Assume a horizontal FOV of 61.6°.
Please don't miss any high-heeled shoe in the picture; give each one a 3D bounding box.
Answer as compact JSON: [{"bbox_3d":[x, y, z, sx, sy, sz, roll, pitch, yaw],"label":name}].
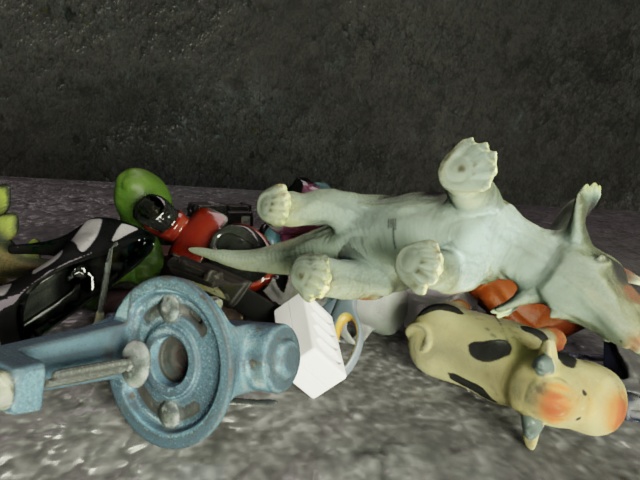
[{"bbox_3d":[-0.229,0.060,0.492,0.145,0.086,0.249,0,37,-15],"label":"high-heeled shoe"}]

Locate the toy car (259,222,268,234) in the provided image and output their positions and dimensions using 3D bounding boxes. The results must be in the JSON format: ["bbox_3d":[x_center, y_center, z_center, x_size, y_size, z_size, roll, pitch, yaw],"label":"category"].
[{"bbox_3d":[-0.044,0.010,0.928,0.103,0.109,0.161,23,23,13],"label":"toy car"}]

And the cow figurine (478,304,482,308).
[{"bbox_3d":[0.213,0.046,0.722,0.167,0.098,0.068,30,-31,-5],"label":"cow figurine"}]

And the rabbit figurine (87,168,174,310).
[{"bbox_3d":[-0.226,-0.002,0.684,0.121,0.170,0.159,25,9,39],"label":"rabbit figurine"}]

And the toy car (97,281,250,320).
[{"bbox_3d":[-0.138,0.080,0.591,0.202,0.053,0.089,7,1,-27],"label":"toy car"}]

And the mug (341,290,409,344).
[{"bbox_3d":[0.060,0.072,0.618,0.081,0.109,0.107,4,-35,33],"label":"mug"}]

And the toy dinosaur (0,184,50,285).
[{"bbox_3d":[-0.475,-0.010,0.594,0.472,0.198,0.105,5,6,-2],"label":"toy dinosaur"}]

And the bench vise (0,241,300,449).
[{"bbox_3d":[-0.144,0.082,0.392,0.224,0.128,0.240,12,4,29],"label":"bench vise"}]

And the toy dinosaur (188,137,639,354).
[{"bbox_3d":[0.078,0.006,0.482,0.405,0.131,0.192,3,-11,41],"label":"toy dinosaur"}]

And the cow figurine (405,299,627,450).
[{"bbox_3d":[0.161,0.107,0.467,0.127,0.085,0.195,3,10,-44],"label":"cow figurine"}]

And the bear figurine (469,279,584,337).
[{"bbox_3d":[0.205,0.031,0.605,0.195,0.132,0.120,45,20,-17],"label":"bear figurine"}]

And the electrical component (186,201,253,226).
[{"bbox_3d":[-0.188,-0.011,0.948,0.134,0.114,0.058,0,8,-32],"label":"electrical component"}]

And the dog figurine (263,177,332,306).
[{"bbox_3d":[-0.002,-0.002,0.750,0.191,0.108,0.219,48,32,9],"label":"dog figurine"}]

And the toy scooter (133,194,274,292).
[{"bbox_3d":[-0.124,0.016,0.633,0.184,0.075,0.135,24,-20,18],"label":"toy scooter"}]

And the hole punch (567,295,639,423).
[{"bbox_3d":[0.303,0.121,0.487,0.142,0.092,0.116,5,40,-5],"label":"hole punch"}]

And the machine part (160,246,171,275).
[{"bbox_3d":[-0.293,0.032,0.832,0.179,0.056,0.179,4,11,-1],"label":"machine part"}]

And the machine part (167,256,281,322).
[{"bbox_3d":[-0.080,0.055,0.521,0.084,0.039,0.138,5,-26,41],"label":"machine part"}]
